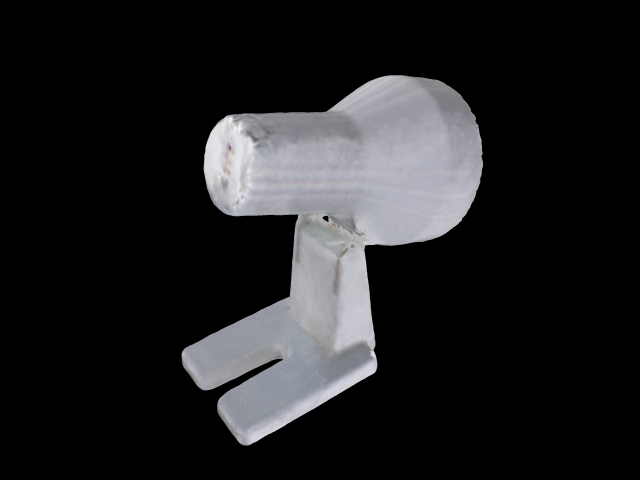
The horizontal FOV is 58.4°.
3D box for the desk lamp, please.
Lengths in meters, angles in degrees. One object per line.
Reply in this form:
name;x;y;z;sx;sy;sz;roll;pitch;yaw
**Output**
desk lamp;0.004;0.001;0.400;0.204;0.214;0.117;-24;41;-31
